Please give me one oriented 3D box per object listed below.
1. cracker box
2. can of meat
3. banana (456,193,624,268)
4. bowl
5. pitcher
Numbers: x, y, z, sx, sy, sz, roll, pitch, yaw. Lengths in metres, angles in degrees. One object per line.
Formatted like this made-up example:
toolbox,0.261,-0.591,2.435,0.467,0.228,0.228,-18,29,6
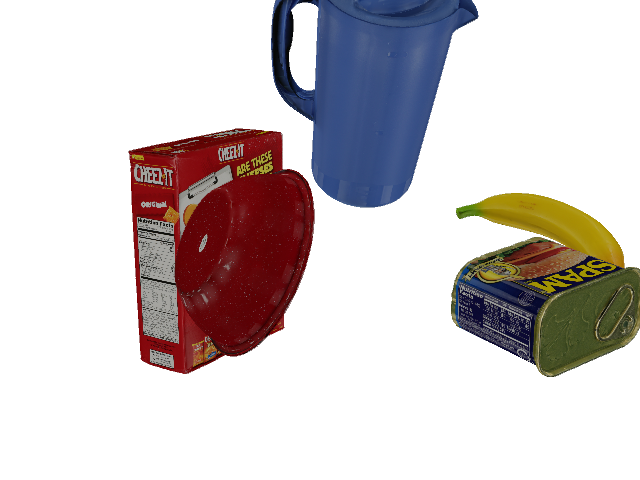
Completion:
cracker box,-0.110,0.005,1.064,0.072,0.214,0.163,9,17,33
can of meat,0.150,0.040,0.711,0.101,0.057,0.084,-16,26,-33
banana,0.224,-0.009,1.026,0.069,0.037,0.198,-38,37,-24
bowl,-0.072,0.009,0.860,0.055,0.162,0.162,21,-11,-29
pitcher,0.043,-0.153,1.047,0.144,0.243,0.149,-30,56,-32
